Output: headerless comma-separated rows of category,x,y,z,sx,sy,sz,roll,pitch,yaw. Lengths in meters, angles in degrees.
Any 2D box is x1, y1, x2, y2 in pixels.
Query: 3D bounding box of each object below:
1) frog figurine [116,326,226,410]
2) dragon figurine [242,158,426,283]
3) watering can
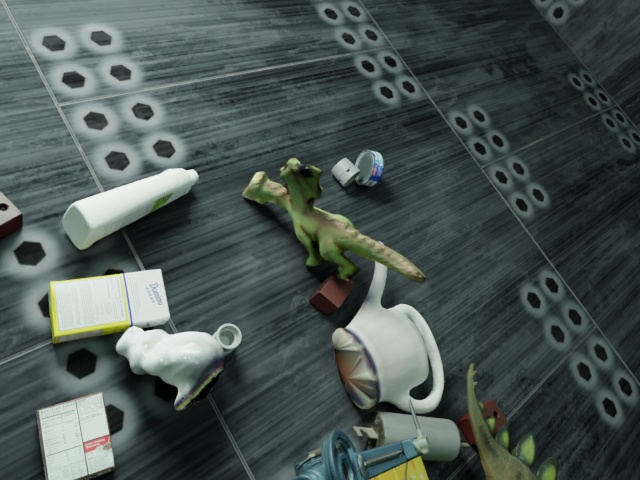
frog figurine,-0.235,0.182,0.828,0.160,0.121,0.138,42,19,10
dragon figurine,0.003,-0.049,0.981,0.124,0.412,0.238,-53,133,-23
watering can,0.118,0.180,1.017,0.226,0.102,0.352,-13,71,-33
